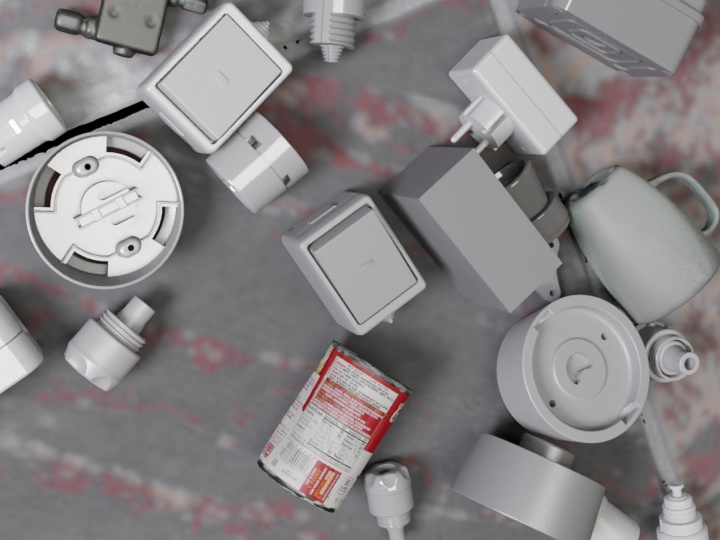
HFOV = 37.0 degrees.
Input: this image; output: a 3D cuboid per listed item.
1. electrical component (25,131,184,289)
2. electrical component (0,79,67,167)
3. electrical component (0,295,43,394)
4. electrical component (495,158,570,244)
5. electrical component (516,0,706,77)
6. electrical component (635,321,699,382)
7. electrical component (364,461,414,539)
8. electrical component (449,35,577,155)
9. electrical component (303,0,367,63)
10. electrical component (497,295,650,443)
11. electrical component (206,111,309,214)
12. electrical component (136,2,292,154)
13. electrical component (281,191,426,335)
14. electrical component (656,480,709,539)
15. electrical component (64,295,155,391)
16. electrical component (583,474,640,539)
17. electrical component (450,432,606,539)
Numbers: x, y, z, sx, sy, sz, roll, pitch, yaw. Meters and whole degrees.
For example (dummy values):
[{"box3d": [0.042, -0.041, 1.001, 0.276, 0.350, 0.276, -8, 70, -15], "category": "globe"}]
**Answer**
[{"box3d": [-0.164, -0.040, 0.693, 0.099, 0.064, 0.099, -2, 98, -17], "category": "electrical component"}, {"box3d": [-0.217, -0.093, 0.684, 0.046, 0.040, 0.040, -35, 106, -4], "category": "electrical component"}, {"box3d": [-0.258, 0.058, 0.681, 0.095, 0.054, 0.059, -35, 106, -11], "category": "electrical component"}, {"box3d": [0.123, -0.048, 0.794, 0.045, 0.045, 0.055, -43, 107, -8], "category": "electrical component"}, {"box3d": [0.181, -0.190, 0.778, 0.113, 0.078, 0.057, 24, 92, -19], "category": "electrical component"}, {"box3d": [0.238, 0.067, 0.836, 0.048, 0.062, 0.048, -2, 97, -17], "category": "electrical component"}, {"box3d": [0.024, 0.175, 0.796, 0.035, 0.035, 0.061, -13, 103, -16], "category": "electrical component"}, {"box3d": [0.098, -0.112, 0.777, 0.075, 0.047, 0.083, -46, 107, -7], "category": "electrical component"}, {"box3d": [-0.017, -0.183, 0.733, 0.043, 0.043, 0.081, 2, 96, -18], "category": "electrical component"}, {"box3d": [0.154, 0.077, 0.807, 0.108, 0.060, 0.108, 5, 77, -21], "category": "electrical component"}, {"box3d": [-0.070, -0.071, 0.726, 0.047, 0.055, 0.055, -43, 107, -5], "category": "electrical component"}, {"box3d": [-0.091, -0.130, 0.707, 0.062, 0.061, 0.096, 45, 83, -17], "category": "electrical component"}, {"box3d": [0.000, 0.000, 0.752, 0.062, 0.061, 0.096, -37, 106, -10], "category": "electrical component"}, {"box3d": [0.261, 0.210, 0.872, 0.040, 0.040, 0.078, -13, 100, -16], "category": "electrical component"}, {"box3d": [-0.163, 0.046, 0.716, 0.043, 0.043, 0.062, 42, 82, -18], "category": "electrical component"}, {"box3d": [0.183, 0.193, 0.846, 0.044, 0.044, 0.065, -44, 102, -8], "category": "electrical component"}, {"box3d": [0.128, 0.155, 0.791, 0.108, 0.108, 0.060, 27, 82, -19], "category": "electrical component"}]
